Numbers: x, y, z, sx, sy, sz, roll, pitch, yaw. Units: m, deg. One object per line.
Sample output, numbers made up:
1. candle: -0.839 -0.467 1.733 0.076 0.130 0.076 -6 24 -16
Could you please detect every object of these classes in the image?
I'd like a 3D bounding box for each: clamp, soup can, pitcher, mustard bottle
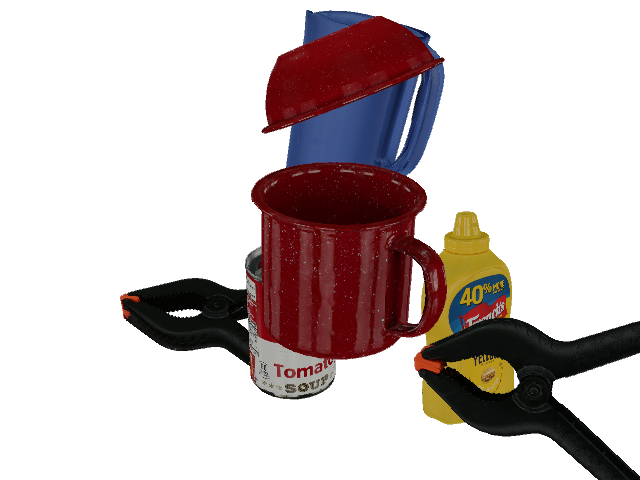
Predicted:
1. clamp: 0.147 0.106 0.703 0.172 0.120 0.039 2 -1 20
2. clamp: -0.096 0.082 1.042 0.210 0.036 0.164 2 36 5
3. soup can: -0.022 0.060 0.808 0.068 0.102 0.068 0 27 0
4. pitcher: 0.036 -0.117 1.139 0.145 0.243 0.149 9 17 -6
5. mustard bottle: 0.137 0.068 0.991 0.096 0.192 0.058 -13 17 -33

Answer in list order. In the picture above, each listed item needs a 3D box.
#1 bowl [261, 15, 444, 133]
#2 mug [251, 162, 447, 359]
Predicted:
1. bowl: 0.017 -0.142 0.878 0.162 0.055 0.162 -22 8 3
2. mug: 0.018 0.015 0.573 0.117 0.081 0.093 20 30 35
